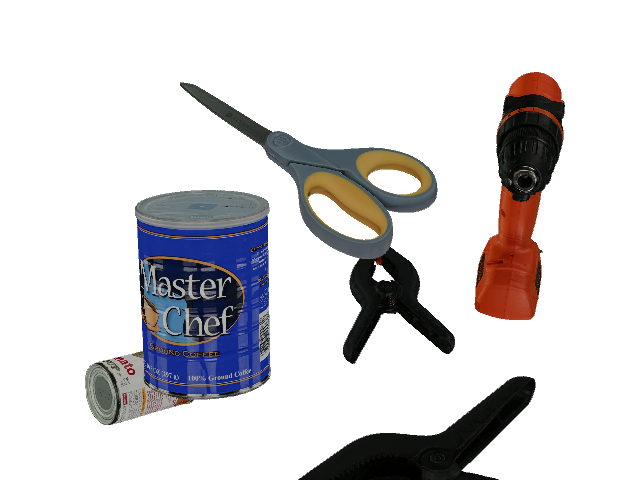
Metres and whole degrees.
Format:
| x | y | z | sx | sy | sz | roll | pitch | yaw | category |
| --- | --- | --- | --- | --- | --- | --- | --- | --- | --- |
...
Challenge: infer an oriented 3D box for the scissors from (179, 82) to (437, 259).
| x | y | z | sx | sy | sz | roll | pitch | yaw | category |
| --- | --- | --- | --- | --- | --- | --- | --- | --- | --- |
| -0.004 | -0.061 | 0.680 | 0.096 | 0.016 | 0.202 | -21 | 49 | -22 | scissors |

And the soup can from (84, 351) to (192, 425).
| x | y | z | sx | sy | sz | roll | pitch | yaw | category |
| --- | --- | --- | --- | --- | --- | --- | --- | --- | --- |
| -0.190 | 0.152 | 1.136 | 0.102 | 0.068 | 0.069 | -10 | 7 | -41 | soup can |

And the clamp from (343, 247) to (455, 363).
| x | y | z | sx | sy | sz | roll | pitch | yaw | category |
| --- | --- | --- | --- | --- | --- | --- | --- | --- | --- |
| 0.086 | 0.068 | 1.189 | 0.120 | 0.171 | 0.039 | 5 | -43 | -3 | clamp |

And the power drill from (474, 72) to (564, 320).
| x | y | z | sx | sy | sz | roll | pitch | yaw | category |
| --- | --- | --- | --- | --- | --- | --- | --- | --- | --- |
| 0.168 | -0.029 | 0.896 | 0.057 | 0.188 | 0.184 | 10 | 31 | 11 | power drill |

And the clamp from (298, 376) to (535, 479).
| x | y | z | sx | sy | sz | roll | pitch | yaw | category |
| --- | --- | --- | --- | --- | --- | --- | --- | --- | --- |
| 0.081 | 0.152 | 0.715 | 0.210 | 0.036 | 0.164 | -5 | 28 | -4 | clamp |

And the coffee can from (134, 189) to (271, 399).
| x | y | z | sx | sy | sz | roll | pitch | yaw | category |
| --- | --- | --- | --- | --- | --- | --- | --- | --- | --- |
| -0.090 | 0.039 | 0.834 | 0.103 | 0.140 | 0.103 | 0 | 15 | 0 | coffee can |
